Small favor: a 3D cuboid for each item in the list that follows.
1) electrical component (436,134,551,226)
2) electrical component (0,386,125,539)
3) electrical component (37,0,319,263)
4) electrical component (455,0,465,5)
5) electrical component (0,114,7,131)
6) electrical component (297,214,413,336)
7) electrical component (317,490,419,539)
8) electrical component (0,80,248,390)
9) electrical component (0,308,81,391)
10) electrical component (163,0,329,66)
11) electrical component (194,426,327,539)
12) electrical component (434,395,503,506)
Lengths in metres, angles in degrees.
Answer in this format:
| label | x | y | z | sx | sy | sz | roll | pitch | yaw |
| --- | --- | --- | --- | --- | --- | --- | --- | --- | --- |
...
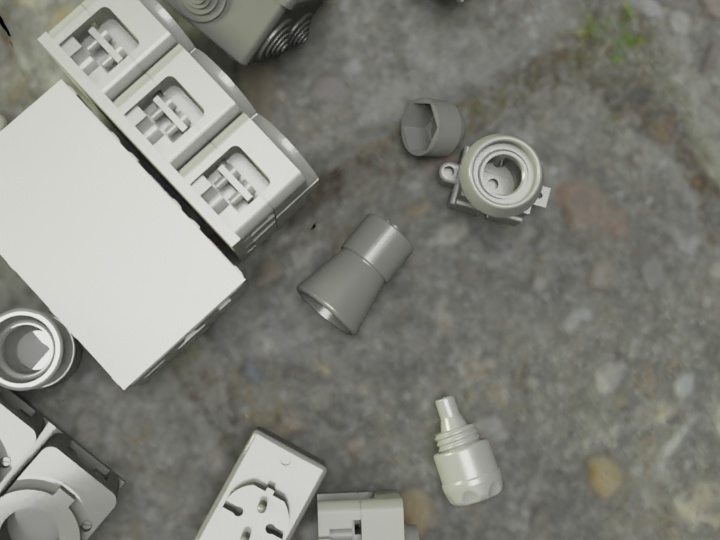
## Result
| label | x | y | z | sx | sy | sz | roll | pitch | yaw |
| --- | --- | --- | --- | --- | --- | --- | --- | --- | --- |
| electrical component | 0.080 | -0.052 | 0.627 | 0.066 | 0.055 | 0.048 | 16 | 84 | -2 |
| electrical component | -0.231 | 0.160 | 0.581 | 0.105 | 0.060 | 0.186 | 41 | 84 | -8 |
| electrical component | -0.097 | -0.083 | 0.604 | 0.062 | 0.089 | 0.150 | -43 | 88 | -6 |
| electrical component | 0.036 | -0.221 | 0.636 | 0.121 | 0.063 | 0.078 | 40 | 84 | 1 |
| electrical component | -0.234 | -0.071 | 0.623 | 0.035 | 0.035 | 0.061 | 34 | 87 | 0 |
| electrical component | 0.000 | 0.000 | 0.627 | 0.044 | 0.044 | 0.065 | 39 | 80 | 1 |
| electrical component | 0.005 | 0.172 | 0.606 | 0.056 | 0.050 | 0.089 | -2 | 85 | -3 |
| electrical component | -0.146 | -0.017 | 0.609 | 0.089 | 0.061 | 0.150 | -43 | 88 | -6 |
| electrical component | -0.184 | 0.045 | 0.605 | 0.045 | 0.055 | 0.045 | 0 | 85 | -3 |
| electrical component | -0.072 | -0.164 | 0.609 | 0.100 | 0.099 | 0.048 | 40 | 113 | -1 |
| electrical component | -0.058 | 0.135 | 0.593 | 0.047 | 0.075 | 0.083 | 29 | 84 | 0 |
| electrical component | 0.059 | 0.103 | 0.623 | 0.035 | 0.035 | 0.061 | -18 | 84 | -4 |
